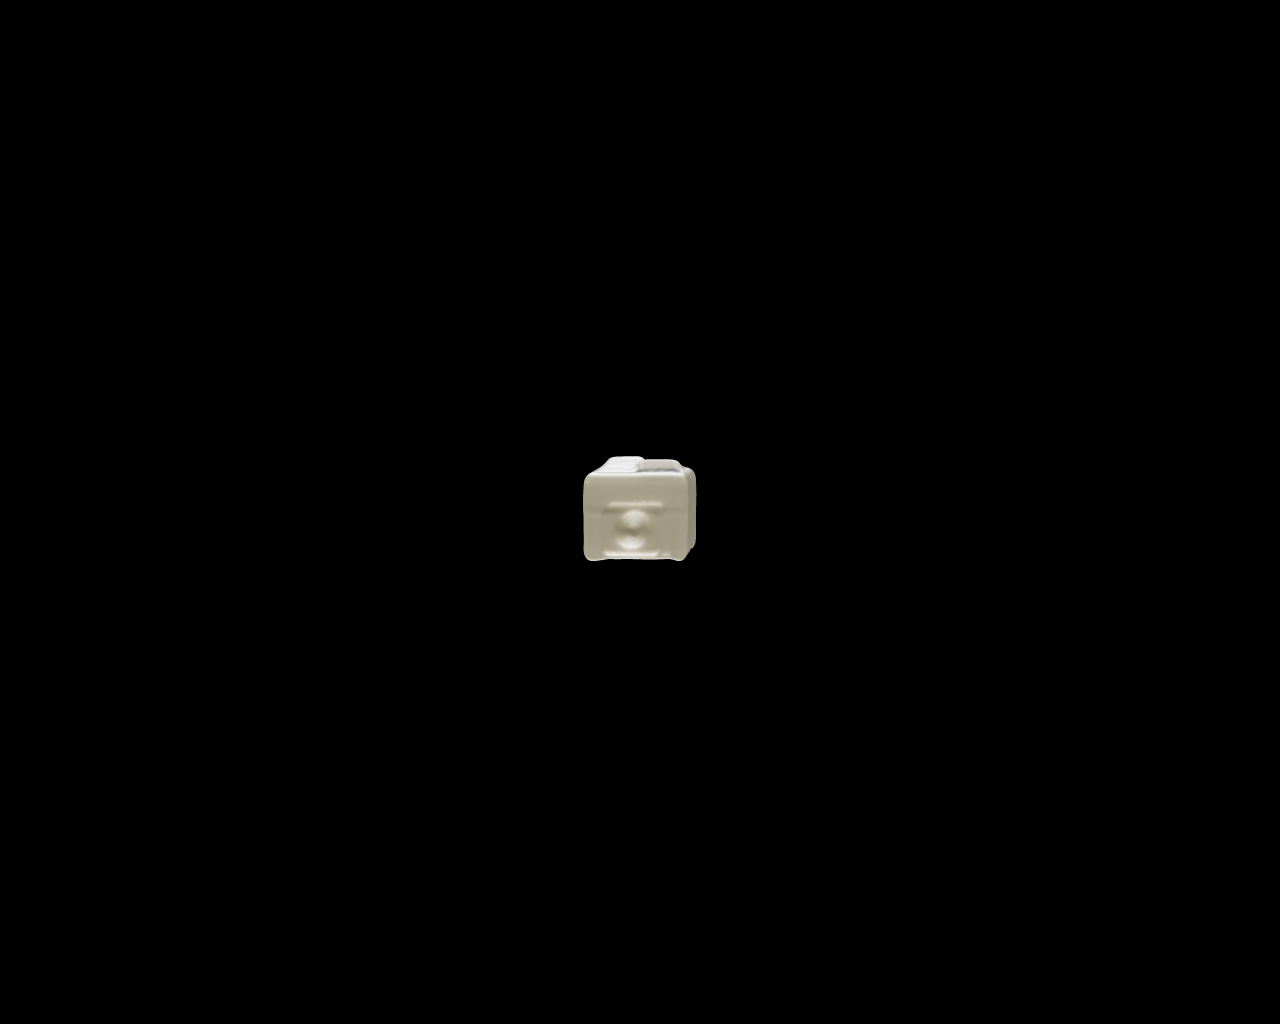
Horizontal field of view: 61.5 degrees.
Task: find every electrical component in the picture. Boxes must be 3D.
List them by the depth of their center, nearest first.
[{"bbox_3d":[0.001,-0.003,0.650,0.062,0.061,0.096,1,5,7],"label":"electrical component"}]
